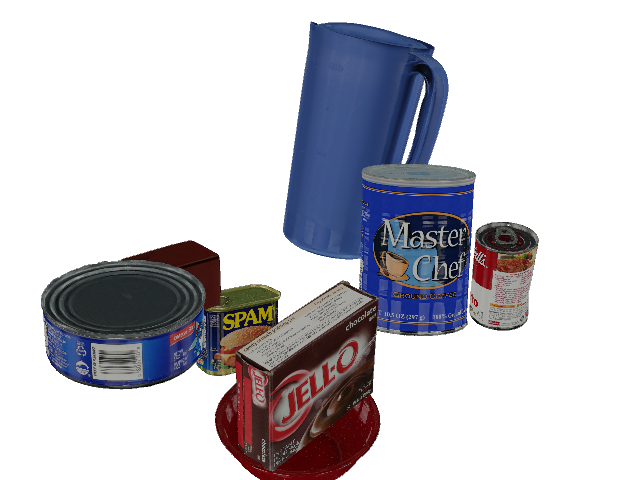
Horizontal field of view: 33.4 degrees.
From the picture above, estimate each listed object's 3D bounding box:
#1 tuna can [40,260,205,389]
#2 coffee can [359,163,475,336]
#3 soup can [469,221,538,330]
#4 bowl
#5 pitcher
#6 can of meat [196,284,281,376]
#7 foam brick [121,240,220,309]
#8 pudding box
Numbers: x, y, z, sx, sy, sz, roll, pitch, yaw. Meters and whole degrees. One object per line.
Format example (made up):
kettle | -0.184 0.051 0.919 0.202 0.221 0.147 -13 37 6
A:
tuna can | -0.104 0.044 0.569 0.086 0.034 0.086 2 25 -1
coffee can | 0.087 0.006 0.976 0.103 0.140 0.103 1 12 0
soup can | 0.201 0.039 1.178 0.068 0.102 0.068 0 29 0
bowl | -0.022 0.193 1.053 0.162 0.055 0.162 0 32 0
pitcher | 0.040 -0.104 1.138 0.145 0.243 0.149 10 17 -5
can of meat | -0.097 0.104 1.238 0.101 0.084 0.058 -9 18 -36
foam brick | -0.138 0.038 0.992 0.078 0.051 0.053 -17 26 -31
pudding box | -0.009 0.092 0.740 0.039 0.090 0.113 27 42 31
